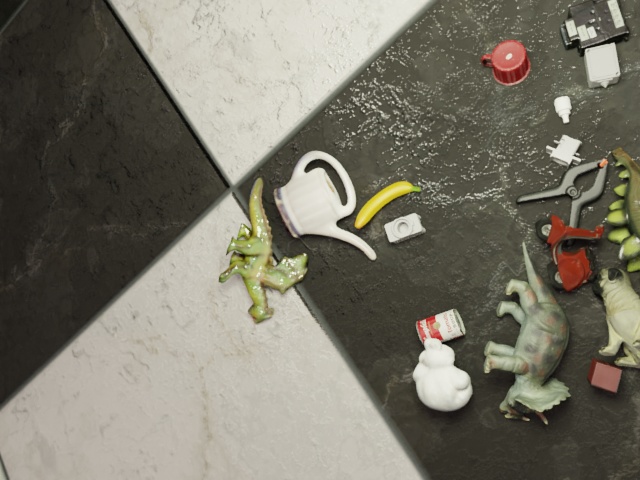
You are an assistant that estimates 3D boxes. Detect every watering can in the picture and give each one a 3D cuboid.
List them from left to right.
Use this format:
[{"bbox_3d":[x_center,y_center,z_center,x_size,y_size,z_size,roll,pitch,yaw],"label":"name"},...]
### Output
[{"bbox_3d":[0.004,-0.072,1.428,0.223,0.104,0.350,-25,82,16],"label":"watering can"}]

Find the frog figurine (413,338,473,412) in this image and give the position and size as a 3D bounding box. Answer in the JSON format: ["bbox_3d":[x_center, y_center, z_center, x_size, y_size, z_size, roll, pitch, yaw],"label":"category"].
[{"bbox_3d":[0.287,0.319,1.217,0.138,0.124,0.157,9,123,42],"label":"frog figurine"}]

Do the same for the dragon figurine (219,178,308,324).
[{"bbox_3d":[-0.147,0.045,1.495,0.243,0.122,0.409,20,93,7],"label":"dragon figurine"}]
